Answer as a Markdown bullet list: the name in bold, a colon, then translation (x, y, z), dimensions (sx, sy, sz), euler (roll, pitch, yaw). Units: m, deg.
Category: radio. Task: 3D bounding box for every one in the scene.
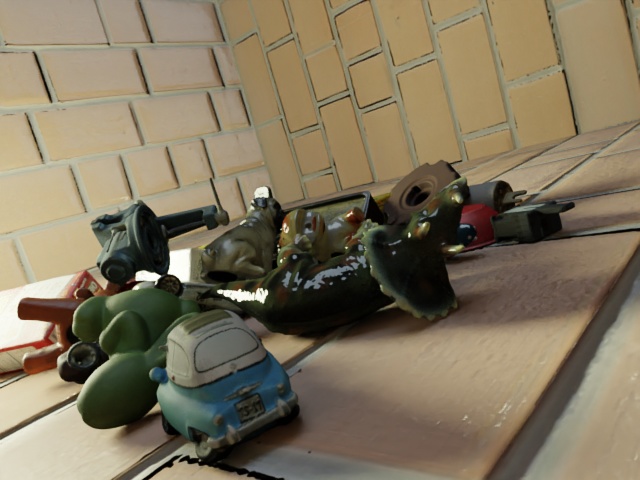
- **radio**: translation (-0.002, -0.003, 1.007), dimensions (0.230, 0.073, 0.131), euler (-12, 46, 29)

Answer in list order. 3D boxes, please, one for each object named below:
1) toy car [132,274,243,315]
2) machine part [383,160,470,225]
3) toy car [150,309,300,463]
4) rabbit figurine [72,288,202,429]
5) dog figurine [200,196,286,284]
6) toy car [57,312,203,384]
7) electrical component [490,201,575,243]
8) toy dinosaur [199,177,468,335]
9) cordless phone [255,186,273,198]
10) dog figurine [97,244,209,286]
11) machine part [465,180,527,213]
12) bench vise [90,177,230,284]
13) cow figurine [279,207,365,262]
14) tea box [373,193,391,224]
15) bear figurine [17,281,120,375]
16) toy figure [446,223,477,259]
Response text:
- **toy car**: translation (-0.184, 0.089, 0.826), dimensions (0.201, 0.056, 0.073), euler (8, -19, -30)
- **machine part**: translation (0.204, -0.079, 1.054), dimensions (0.179, 0.056, 0.179), euler (-34, 30, 23)
- **toy car**: translation (-0.090, 0.114, 0.467), dimensions (0.109, 0.102, 0.162), euler (-21, 7, -24)
- **rabbit figurine**: translation (-0.191, 0.138, 0.588), dimensions (0.159, 0.121, 0.170), euler (-10, 26, 2)
- **dog figurine**: translation (-0.132, -0.009, 0.929), dimensions (0.121, 0.190, 0.172), euler (-7, -27, 17)
- **toy car**: translation (-0.253, 0.135, 0.734), dimensions (0.202, 0.053, 0.089), euler (-22, -19, -29)
- **electrical component**: translation (0.327, -0.028, 0.808), dimensions (0.075, 0.047, 0.119), euler (-21, 10, -32)
- **toy dinosaur**: translation (0.004, 0.057, 0.659), dimensions (0.405, 0.131, 0.192), euler (-21, 6, 13)
- **cordless phone**: translation (-0.086, -0.048, 1.297), dimensions (0.147, 0.184, 0.089), euler (-11, 5, 36)
- **dog figurine**: translation (-0.356, 0.054, 1.200), dimensions (0.219, 0.191, 0.108), euler (-37, 9, -24)
- **machine part**: translation (0.290, -0.068, 1.061), dimensions (0.079, 0.079, 0.243), euler (-23, 10, -40)
- **bench vise**: translation (-0.268, -0.017, 0.911), dimensions (0.241, 0.128, 0.224), euler (-16, 19, 3)
- **cow figurine**: translation (0.022, 0.005, 0.819), dimensions (0.194, 0.085, 0.127), euler (25, -38, -38)
- **tea box**: translation (0.110, -0.035, 1.124), dimensions (0.068, 0.098, 0.169), euler (-12, 10, 36)
- **bear figurine**: translation (-0.383, 0.128, 0.862), dimensions (0.132, 0.120, 0.196), euler (-5, 6, -12)
- **toy figure**: translation (0.178, 0.004, 0.840), dimensions (0.064, 0.057, 0.154), euler (6, -9, -33)
